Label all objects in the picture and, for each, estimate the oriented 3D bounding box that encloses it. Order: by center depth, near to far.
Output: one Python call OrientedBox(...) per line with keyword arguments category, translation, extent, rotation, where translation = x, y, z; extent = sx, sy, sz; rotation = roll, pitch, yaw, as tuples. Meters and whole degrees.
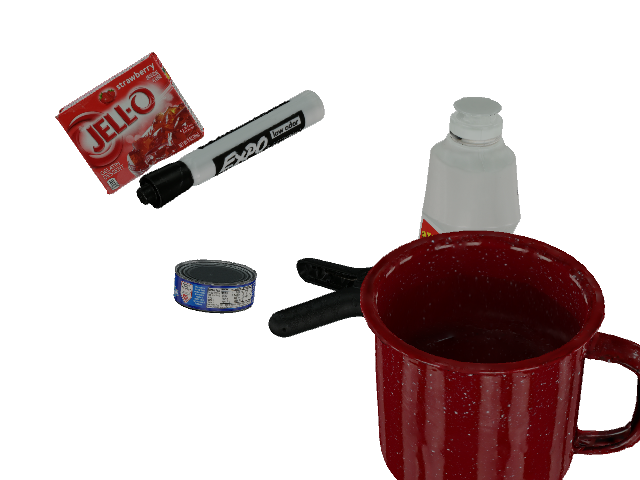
OrientedBox(category="mug", translation=(0.075, 0.056, 0.427), extent=(0.117, 0.081, 0.093), rotation=(7, 34, 16))
OrientedBox(category="marker", translation=(-0.047, -0.050, 0.574), extent=(0.120, 0.020, 0.020), rotation=(-32, 17, -31))
OrientedBox(category="bleach bottle", translation=(0.091, 0.026, 0.690), extent=(0.068, 0.251, 0.102), rotation=(-3, 30, -6))
OrientedBox(category="gelatin box", translation=(-0.145, -0.089, 0.816), extent=(0.089, 0.073, 0.030), rotation=(-31, 18, 4))
OrientedBox(category="clamp", translation=(0.037, 0.052, 0.976), extent=(0.172, 0.039, 0.120), rotation=(-2, 33, 25))
OrientedBox(category="tuna can", translation=(-0.110, 0.048, 1.115), extent=(0.086, 0.034, 0.086), rotation=(5, 14, -2))
